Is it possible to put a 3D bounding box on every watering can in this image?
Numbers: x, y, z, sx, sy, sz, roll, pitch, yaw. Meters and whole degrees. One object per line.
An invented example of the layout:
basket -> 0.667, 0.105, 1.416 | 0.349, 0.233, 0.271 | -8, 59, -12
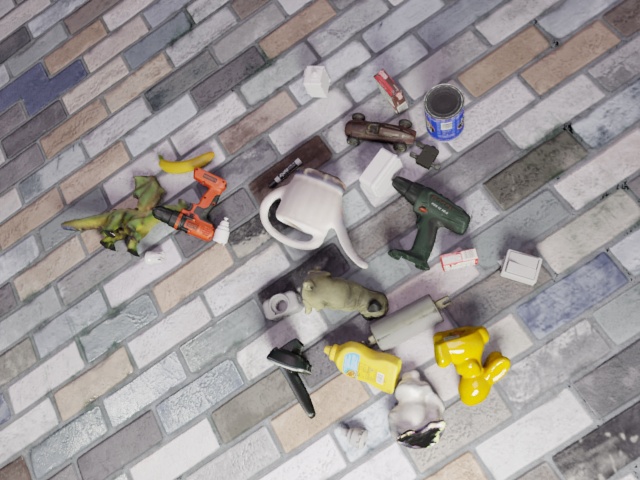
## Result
watering can -> 0.004, -0.069, 1.379 | 0.349, 0.103, 0.226 | 22, 81, 19

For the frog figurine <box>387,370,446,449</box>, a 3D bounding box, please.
frog figurine -> 0.219, 0.396, 1.206 | 0.136, 0.121, 0.163 | -33, 34, 13

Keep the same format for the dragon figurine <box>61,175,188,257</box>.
dragon figurine -> -0.571, -0.092, 1.558 | 0.411, 0.119, 0.247 | 15, 62, 16
